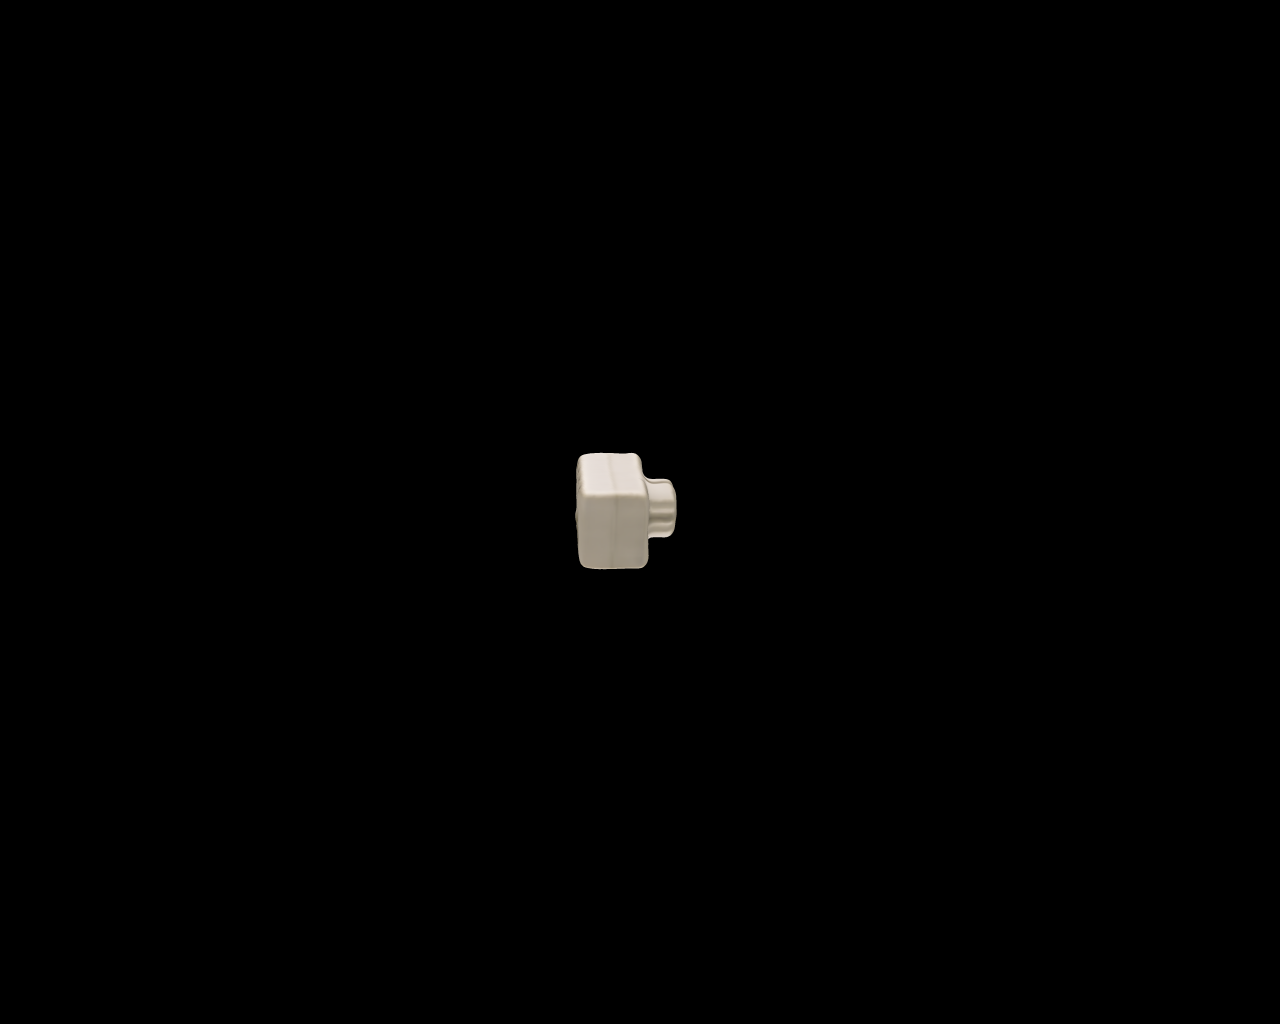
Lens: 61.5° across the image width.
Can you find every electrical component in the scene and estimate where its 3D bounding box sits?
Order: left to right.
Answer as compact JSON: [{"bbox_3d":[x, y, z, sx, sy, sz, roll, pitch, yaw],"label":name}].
[{"bbox_3d":[0.001,-0.003,0.650,0.076,0.047,0.083,-1,20,-3],"label":"electrical component"}]
